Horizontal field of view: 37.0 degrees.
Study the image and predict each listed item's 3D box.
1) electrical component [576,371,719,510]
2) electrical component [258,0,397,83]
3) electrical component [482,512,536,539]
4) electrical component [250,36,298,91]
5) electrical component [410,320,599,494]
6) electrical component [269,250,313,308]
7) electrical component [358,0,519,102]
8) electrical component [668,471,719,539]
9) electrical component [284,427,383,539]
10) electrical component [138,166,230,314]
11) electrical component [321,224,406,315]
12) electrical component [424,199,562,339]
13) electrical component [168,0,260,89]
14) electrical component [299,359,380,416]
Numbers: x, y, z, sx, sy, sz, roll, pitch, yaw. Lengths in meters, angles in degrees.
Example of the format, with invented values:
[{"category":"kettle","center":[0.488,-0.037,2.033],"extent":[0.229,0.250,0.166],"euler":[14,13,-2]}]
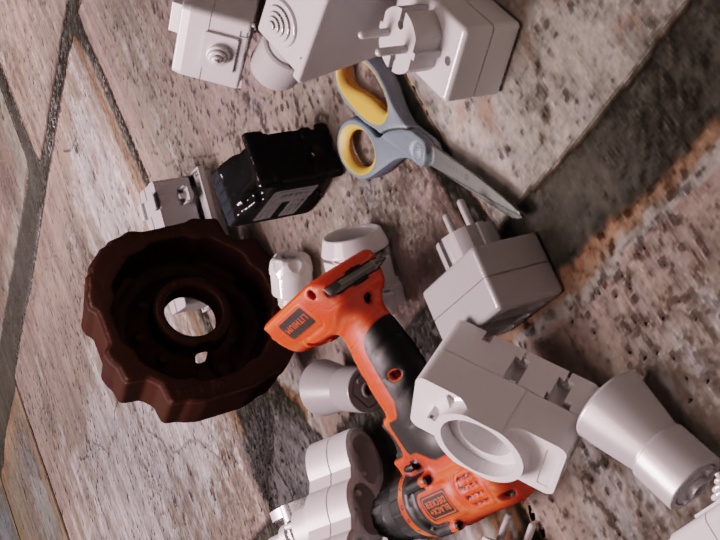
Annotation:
[{"category":"electrical component","center":[0.147,0.088,0.542],"extent":[0.065,0.044,0.044],"euler":[45,138,35]},{"category":"electrical component","center":[-0.008,-0.170,0.646],"extent":[0.048,0.100,0.099],"euler":[49,142,19]},{"category":"electrical component","center":[0.088,0.191,0.672],"extent":[0.083,0.047,0.075],"euler":[14,79,45]},{"category":"electrical component","center":[-0.051,-0.162,0.780],"extent":[0.078,0.040,0.040],"euler":[-40,67,57]},{"category":"electrical component","center":[0.077,0.078,0.596],"extent":[0.089,0.055,0.050],"euler":[26,144,17]},{"category":"electrical component","center":[-0.054,0.017,0.863],"extent":[0.035,0.035,0.061],"euler":[28,128,53]},{"category":"electrical component","center":[0.036,-0.131,0.606],"extent":[0.065,0.077,0.047],"euler":[52,142,36]},{"category":"electrical component","center":[0.187,0.127,0.466],"extent":[0.096,0.062,0.061],"euler":[62,147,23]},{"category":"electrical component","center":[-0.025,0.187,0.790],"extent":[0.074,0.052,0.138],"euler":[-25,40,22]},{"category":"electrical component","center":[-0.157,-0.024,0.992],"extent":[0.079,0.063,0.121],"euler":[-27,77,59]},{"category":"electrical component","center":[0.000,0.000,0.753],"extent":[0.066,0.048,0.055],"euler":[13,120,57]},{"category":"electrical component","center":[0.069,-0.004,0.631],"extent":[0.065,0.047,0.076],"euler":[-47,61,55]},{"category":"electrical component","center":[-0.109,-0.185,0.808],"extent":[0.096,0.061,0.061],"euler":[-83,10,-45]},{"category":"electrical component","center":[-0.011,0.089,0.813],"extent":[0.065,0.044,0.044],"euler":[-7,96,55]}]
